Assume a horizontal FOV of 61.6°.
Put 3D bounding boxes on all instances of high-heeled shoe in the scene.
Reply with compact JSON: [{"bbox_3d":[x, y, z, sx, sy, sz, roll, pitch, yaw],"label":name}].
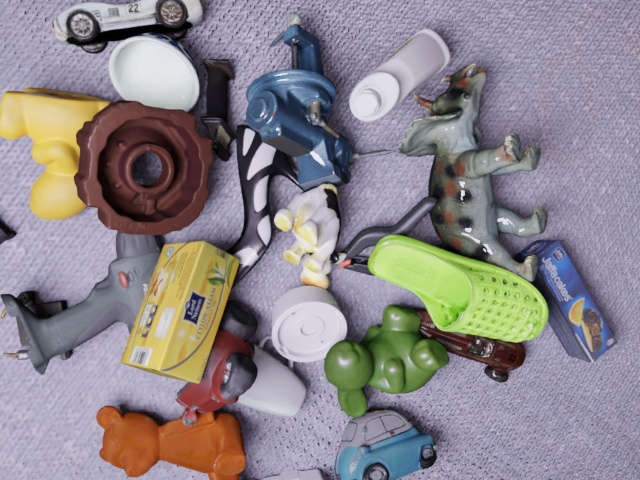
[{"bbox_3d":[-0.123,-0.042,0.770,0.145,0.086,0.248,38,82,-3],"label":"high-heeled shoe"}]

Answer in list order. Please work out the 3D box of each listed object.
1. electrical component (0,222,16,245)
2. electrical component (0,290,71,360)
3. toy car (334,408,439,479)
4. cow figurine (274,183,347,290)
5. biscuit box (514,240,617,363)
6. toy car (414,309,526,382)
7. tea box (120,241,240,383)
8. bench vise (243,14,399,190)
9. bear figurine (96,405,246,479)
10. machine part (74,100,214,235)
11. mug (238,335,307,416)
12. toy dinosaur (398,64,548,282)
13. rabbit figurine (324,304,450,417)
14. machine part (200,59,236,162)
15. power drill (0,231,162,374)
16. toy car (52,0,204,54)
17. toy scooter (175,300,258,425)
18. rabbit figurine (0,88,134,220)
[{"bbox_3d":[-0.481,-0.025,0.714,0.119,0.048,0.075,43,83,-8],"label":"electrical component"},{"bbox_3d":[-0.387,0.118,0.735,0.078,0.045,0.102,-3,91,-9],"label":"electrical component"},{"bbox_3d":[0.089,0.305,0.801,0.162,0.109,0.103,-15,76,-19],"label":"toy car"},{"bbox_3d":[-0.003,-0.002,0.771,0.068,0.167,0.098,24,58,25],"label":"cow figurine"},{"bbox_3d":[0.397,0.097,0.874,0.059,0.063,0.202,-34,97,-10],"label":"biscuit box"},{"bbox_3d":[0.233,0.159,0.845,0.202,0.053,0.089,20,97,-12],"label":"toy car"},{"bbox_3d":[-0.180,0.091,0.698,0.068,0.098,0.169,35,63,-41],"label":"tea box"},{"bbox_3d":[-0.015,-0.195,0.748,0.223,0.129,0.240,10,71,-44],"label":"bench vise"},{"bbox_3d":[-0.205,0.290,0.732,0.196,0.132,0.120,4,115,-17],"label":"bear figurine"},{"bbox_3d":[-0.222,-0.091,0.686,0.179,0.056,0.179,-13,111,-35],"label":"machine part"},{"bbox_3d":[-0.072,0.203,0.786,0.107,0.081,0.109,37,52,-17],"label":"mug"},{"bbox_3d":[0.229,-0.051,0.810,0.131,0.192,0.404,-28,113,-44],"label":"toy dinosaur"},{"bbox_3d":[0.068,0.174,0.776,0.170,0.121,0.159,4,134,-38],"label":"rabbit figurine"},{"bbox_3d":[-0.145,-0.187,0.768,0.039,0.084,0.138,-3,82,12],"label":"machine part"},{"bbox_3d":[-0.304,0.068,0.720,0.207,0.086,0.231,-23,101,-34],"label":"power drill"},{"bbox_3d":[-0.262,-0.301,0.739,0.202,0.073,0.056,-13,97,-11],"label":"toy car"},{"bbox_3d":[-0.143,0.172,0.730,0.075,0.184,0.135,33,106,-23],"label":"toy scooter"},{"bbox_3d":[-0.336,-0.109,0.724,0.162,0.122,0.173,7,103,-20],"label":"rabbit figurine"}]
